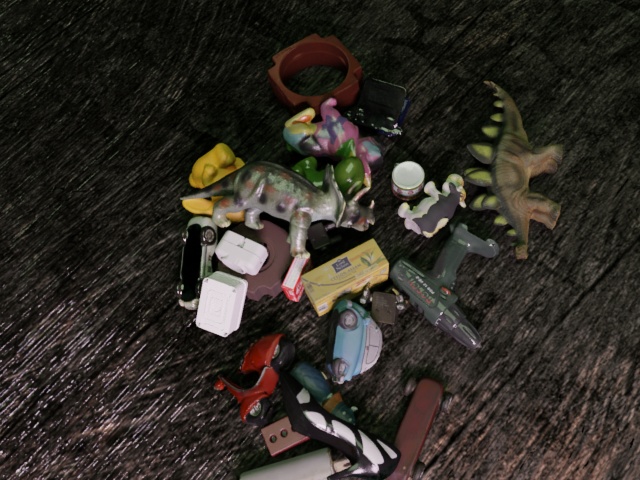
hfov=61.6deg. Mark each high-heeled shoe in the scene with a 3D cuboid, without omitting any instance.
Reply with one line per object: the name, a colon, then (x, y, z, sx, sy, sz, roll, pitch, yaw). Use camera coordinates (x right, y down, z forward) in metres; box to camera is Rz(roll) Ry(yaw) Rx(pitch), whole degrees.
high-heeled shoe: (0.033, 0.317, 0.958, 0.145, 0.086, 0.249, -12, 50, -27)

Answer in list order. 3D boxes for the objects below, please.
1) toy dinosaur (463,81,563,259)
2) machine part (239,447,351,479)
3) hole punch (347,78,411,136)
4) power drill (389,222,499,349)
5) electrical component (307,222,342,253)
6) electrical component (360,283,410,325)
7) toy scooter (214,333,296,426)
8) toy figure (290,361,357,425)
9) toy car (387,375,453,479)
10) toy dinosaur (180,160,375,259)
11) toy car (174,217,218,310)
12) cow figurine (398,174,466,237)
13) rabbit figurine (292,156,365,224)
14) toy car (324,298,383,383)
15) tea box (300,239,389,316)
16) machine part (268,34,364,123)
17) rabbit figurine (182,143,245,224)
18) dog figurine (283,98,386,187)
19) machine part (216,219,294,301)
toy dinosaur: (0.417, -0.166, 1.169, 0.199, 0.105, 0.471, 5, 61, 12)
machine part: (-0.053, 0.431, 0.960, 0.243, 0.079, 0.079, -17, 65, -2)
hole punch: (0.149, -0.312, 1.284, 0.142, 0.092, 0.115, 22, 98, 13)
power drill: (0.275, 0.080, 1.089, 0.232, 0.086, 0.207, 35, 81, 22)
electrical component: (-0.002, -0.004, 1.184, 0.094, 0.021, 0.063, -22, 65, -5)
electrical component: (0.126, 0.129, 1.078, 0.102, 0.045, 0.078, 13, 91, 26)
toy scooter: (-0.133, 0.260, 1.050, 0.135, 0.075, 0.184, 8, 62, 27)
toy figure: (0.008, 0.299, 1.025, 0.064, 0.057, 0.154, -44, 73, -6)
toy car: (0.172, 0.347, 0.986, 0.089, 0.053, 0.202, 19, 65, 20)
toy dinosaur: (-0.089, -0.091, 1.078, 0.405, 0.131, 0.192, 21, 102, 6)
toy car: (-0.264, 0.049, 1.154, 0.074, 0.056, 0.201, -3, 77, 28)
cow figurine: (0.259, -0.076, 1.144, 0.167, 0.068, 0.098, -38, 39, -11)
rabbit figurine: (0.021, -0.112, 1.155, 0.170, 0.121, 0.159, -18, 96, 27)
toy car: (0.069, 0.198, 1.042, 0.103, 0.109, 0.161, 8, 75, -9)
tea box: (0.053, 0.077, 1.099, 0.170, 0.098, 0.068, -28, 66, -9)
machine part: (-0.011, -0.396, 1.331, 0.201, 0.087, 0.201, -33, 66, -7)
rabbit figurine: (-0.226, -0.106, 1.204, 0.162, 0.121, 0.173, -28, 70, -2)
dog figurine: (0.039, -0.206, 1.228, 0.191, 0.108, 0.219, -29, 68, -8)
machine part: (-0.134, 0.039, 1.161, 0.179, 0.056, 0.179, -2, 65, 4)
